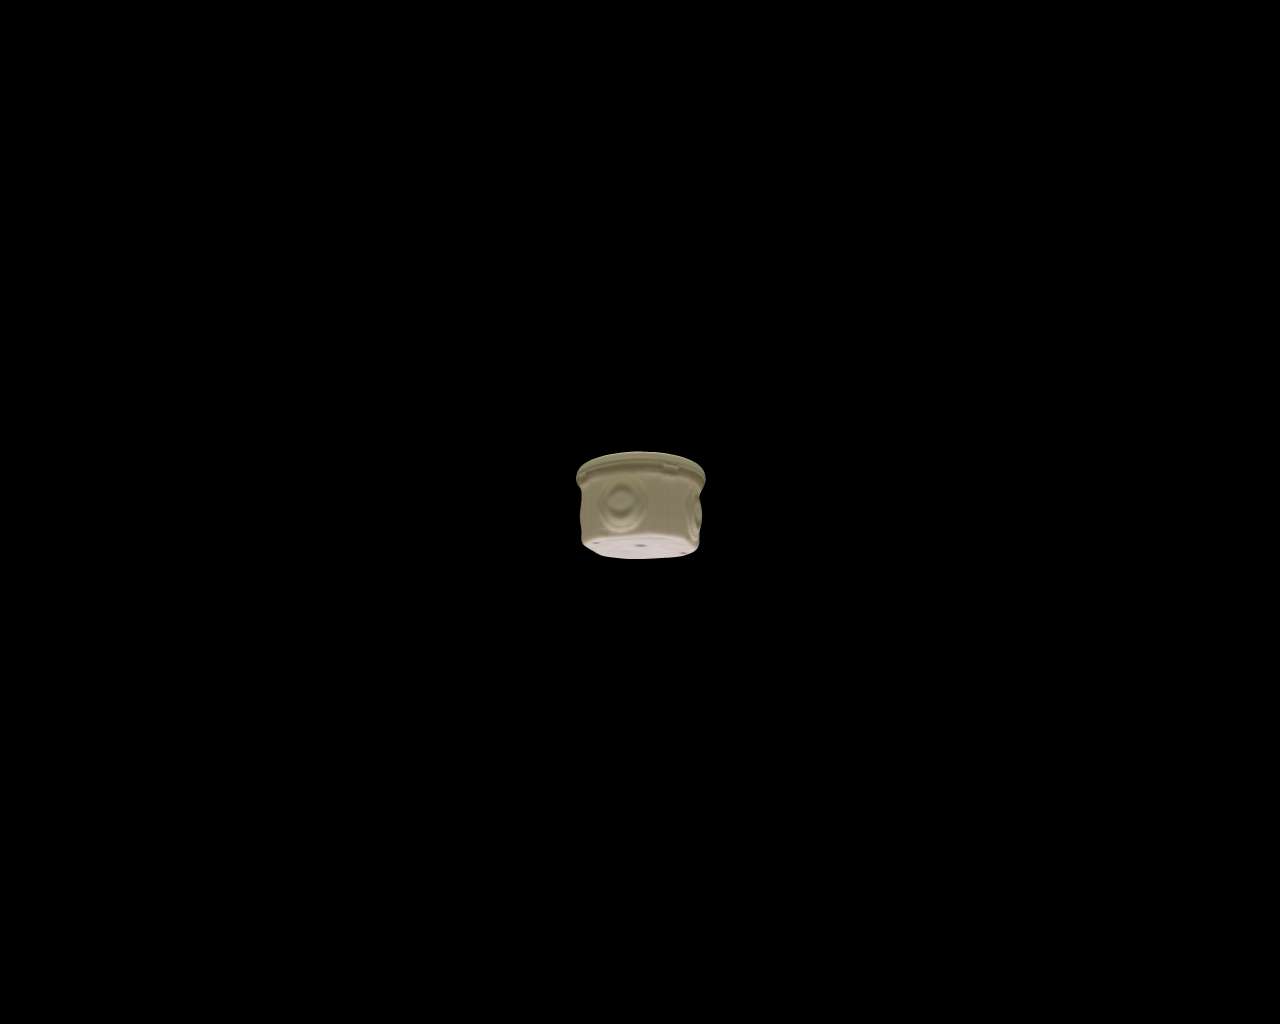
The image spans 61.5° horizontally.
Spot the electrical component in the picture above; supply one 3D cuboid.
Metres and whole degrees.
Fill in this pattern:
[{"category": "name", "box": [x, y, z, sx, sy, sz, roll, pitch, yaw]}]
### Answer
[{"category": "electrical component", "box": [0.001, -0.003, 0.650, 0.080, 0.051, 0.080, 0, -14, 0]}]
